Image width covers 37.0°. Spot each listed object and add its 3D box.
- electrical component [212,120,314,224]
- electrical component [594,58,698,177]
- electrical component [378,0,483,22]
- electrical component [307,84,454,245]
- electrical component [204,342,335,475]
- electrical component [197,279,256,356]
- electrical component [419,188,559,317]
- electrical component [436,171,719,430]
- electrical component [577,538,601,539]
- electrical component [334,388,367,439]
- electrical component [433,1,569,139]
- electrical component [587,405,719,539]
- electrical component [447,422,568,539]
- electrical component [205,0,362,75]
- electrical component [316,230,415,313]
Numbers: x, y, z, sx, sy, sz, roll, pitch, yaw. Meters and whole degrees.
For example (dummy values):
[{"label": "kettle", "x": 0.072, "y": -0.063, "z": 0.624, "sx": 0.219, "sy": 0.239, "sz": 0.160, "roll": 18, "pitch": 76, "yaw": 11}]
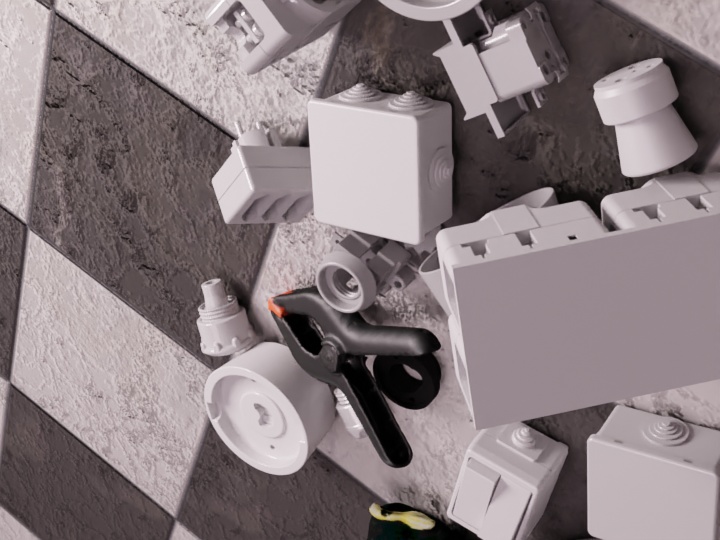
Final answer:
[{"label": "electrical component", "x": -0.072, "y": -0.078, "z": 0.791, "sx": 0.047, "sy": 0.066, "sz": 0.076, "roll": -43, "pitch": 59, "yaw": 45}, {"label": "electrical component", "x": 0.162, "y": -0.087, "z": 0.614, "sx": 0.045, "sy": 0.045, "sz": 0.055, "roll": -12, "pitch": 110, "yaw": 41}, {"label": "electrical component", "x": 0.048, "y": -0.203, "z": 0.612, "sx": 0.108, "sy": 0.060, "sz": 0.108, "roll": 19, "pitch": 128, "yaw": 27}, {"label": "electrical component", "x": 0.016, "y": -0.073, "z": 0.727, "sx": 0.100, "sy": 0.048, "sz": 0.099, "roll": 15, "pitch": 120, "yaw": 33}, {"label": "electrical component", "x": -0.071, "y": 0.112, "z": 0.914, "sx": 0.108, "sy": 0.060, "sz": 0.108, "roll": 19, "pitch": 128, "yaw": 27}, {"label": "electrical component", "x": -0.118, "y": 0.039, "z": 0.914, "sx": 0.048, "sy": 0.048, "sz": 0.062, "roll": -1, "pitch": 110, "yaw": 38}, {"label": "electrical component", "x": 0.088, "y": -0.009, "z": 0.686, "sx": 0.099, "sy": 0.099, "sz": 0.064, "roll": -9, "pitch": 118, "yaw": 41}, {"label": "electrical component", "x": 0.145, "y": 0.014, "z": 0.618, "sx": 0.186, "sy": 0.060, "sz": 0.105, "roll": -12, "pitch": 117, "yaw": -2}, {"label": "electrical component", "x": 0.162, "y": 0.246, "z": 0.802, "sx": 0.099, "sy": 0.099, "sz": 0.064, "roll": -17, "pitch": 101, "yaw": 43}, {"label": "electrical component", "x": -0.004, "y": 0.104, "z": 0.876, "sx": 0.035, "sy": 0.035, "sz": 0.061, "roll": -16, "pitch": 105, "yaw": 43}, {"label": "electrical component", "x": 0.087, "y": -0.127, "z": 0.648, "sx": 0.064, "sy": 0.042, "sz": 0.081, "roll": -17, "pitch": 108, "yaw": 39}, {"label": "electrical component", "x": 0.206, "y": 0.146, "z": 0.733, "sx": 0.100, "sy": 0.048, "sz": 0.099, "roll": 13, "pitch": 125, "yaw": 31}, {"label": "electrical component", "x": 0.109, "y": 0.157, "z": 0.805, "sx": 0.062, "sy": 0.061, "sz": 0.096, "roll": 28, "pitch": 132, "yaw": 20}, {"label": "electrical component", "x": -0.044, "y": -0.171, "z": 0.683, "sx": 0.050, "sy": 0.089, "sz": 0.056, "roll": 53, "pitch": 135, "yaw": -4}, {"label": "electrical component", "x": 0.000, "y": 0.000, "z": 0.788, "sx": 0.066, "sy": 0.055, "sz": 0.048, "roll": 38, "pitch": 135, "yaw": 11}]
